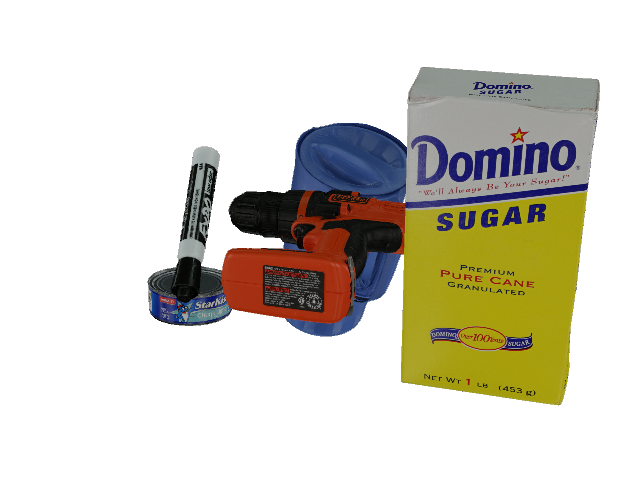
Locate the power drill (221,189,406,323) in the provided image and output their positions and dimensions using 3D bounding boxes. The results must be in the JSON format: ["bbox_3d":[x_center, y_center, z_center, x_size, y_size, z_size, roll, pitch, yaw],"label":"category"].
[{"bbox_3d":[-0.017,0.003,0.915,0.185,0.057,0.187,4,23,17],"label":"power drill"}]

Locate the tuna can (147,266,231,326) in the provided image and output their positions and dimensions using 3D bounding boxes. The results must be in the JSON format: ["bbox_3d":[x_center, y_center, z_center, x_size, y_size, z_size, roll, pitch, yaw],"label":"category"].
[{"bbox_3d":[-0.131,0.056,1.077,0.086,0.034,0.086,2,18,-1],"label":"tuna can"}]

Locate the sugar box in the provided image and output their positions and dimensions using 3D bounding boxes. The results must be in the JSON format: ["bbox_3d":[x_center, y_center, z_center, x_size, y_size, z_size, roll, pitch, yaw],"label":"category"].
[{"bbox_3d":[0.091,0.000,0.564,0.093,0.176,0.048,6,32,14],"label":"sugar box"}]

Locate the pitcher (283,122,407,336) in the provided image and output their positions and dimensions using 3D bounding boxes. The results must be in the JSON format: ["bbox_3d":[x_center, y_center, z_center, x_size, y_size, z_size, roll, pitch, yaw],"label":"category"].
[{"bbox_3d":[0.024,0.001,1.224,0.145,0.243,0.149,17,40,6],"label":"pitcher"}]

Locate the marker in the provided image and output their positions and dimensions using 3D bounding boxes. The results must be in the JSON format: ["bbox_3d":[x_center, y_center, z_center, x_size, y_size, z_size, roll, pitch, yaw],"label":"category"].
[{"bbox_3d":[-0.084,-0.011,0.720,0.020,0.121,0.020,3,-35,2],"label":"marker"}]
